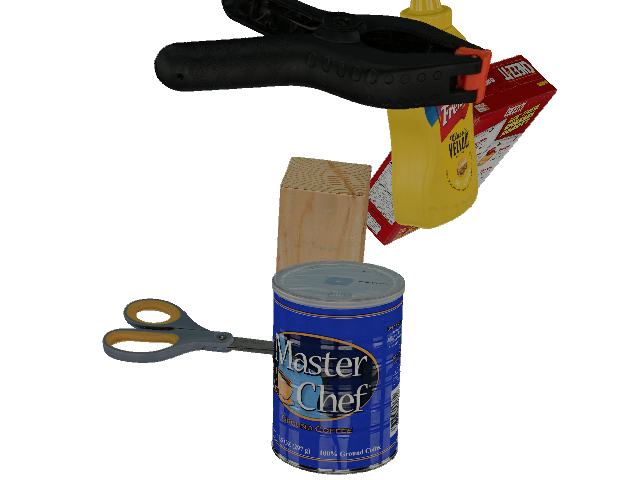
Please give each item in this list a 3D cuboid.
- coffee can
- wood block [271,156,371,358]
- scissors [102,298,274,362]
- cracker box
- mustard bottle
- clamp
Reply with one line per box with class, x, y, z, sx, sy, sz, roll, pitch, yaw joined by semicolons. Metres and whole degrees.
coffee can;0.013;0.097;0.838;0.103;0.140;0.103;1;15;0
wood block;0.001;0.024;1.163;0.090;0.206;0.090;7;25;5
scissors;-0.101;0.084;0.998;0.201;0.016;0.096;-2;33;-10
cracker box;0.150;-0.105;1.225;0.163;0.072;0.214;-24;-24;-44
mustard bottle;0.090;-0.113;0.870;0.058;0.191;0.096;12;30;35
clamp;0.000;-0.097;0.567;0.172;0.039;0.120;14;41;18
